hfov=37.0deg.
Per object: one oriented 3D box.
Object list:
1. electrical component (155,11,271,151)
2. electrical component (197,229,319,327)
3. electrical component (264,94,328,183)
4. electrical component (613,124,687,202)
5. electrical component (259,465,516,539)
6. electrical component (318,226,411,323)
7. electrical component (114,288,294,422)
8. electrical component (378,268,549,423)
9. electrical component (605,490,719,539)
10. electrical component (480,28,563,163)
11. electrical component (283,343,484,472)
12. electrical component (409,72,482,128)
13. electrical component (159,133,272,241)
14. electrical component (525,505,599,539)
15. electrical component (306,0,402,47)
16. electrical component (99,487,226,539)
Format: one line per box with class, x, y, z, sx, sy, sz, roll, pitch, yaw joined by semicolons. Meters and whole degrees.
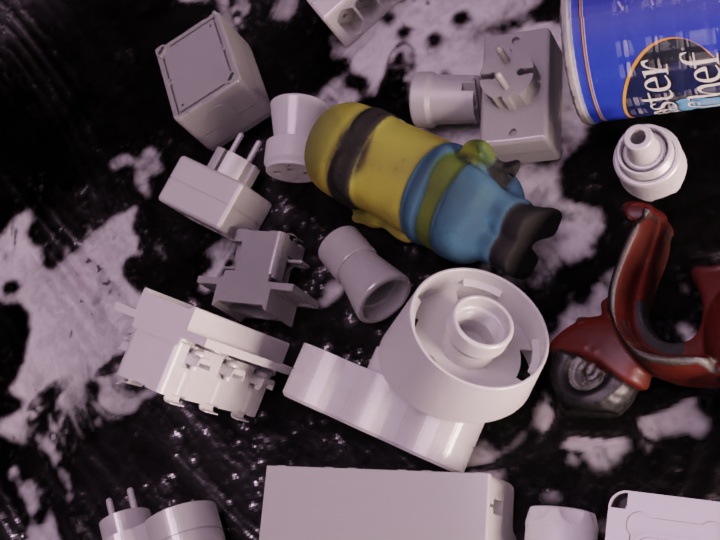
electrical component;-0.115;-0.151;0.851;0.062;0.061;0.096;-30;55;14
electrical component;-0.071;0.004;0.786;0.081;0.042;0.063;4;71;26
electrical component;-0.048;-0.098;0.807;0.045;0.045;0.055;-2;72;25
electrical component;0.181;-0.072;0.679;0.043;0.062;0.043;-8;70;23
electrical component;0.017;0.173;0.675;0.150;0.062;0.089;-3;72;25
electrical component;0.000;0.000;0.754;0.044;0.044;0.065;-44;56;6
electrical component;-0.107;0.061;0.737;0.079;0.121;0.063;19;84;29
electrical component;0.066;0.049;0.674;0.099;0.064;0.099;9;51;-11
electrical component;0.177;0.184;0.598;0.078;0.057;0.113;2;74;26
electrical component;0.104;-0.124;0.725;0.047;0.076;0.083;-4;72;24
electrical component;0.021;0.074;0.712;0.138;0.052;0.073;20;82;29
electrical component;0.063;-0.121;0.766;0.046;0.040;0.040;3;74;21
electrical component;-0.101;-0.068;0.821;0.066;0.047;0.076;26;85;30
electrical component;0.118;0.172;0.638;0.043;0.043;0.062;0;74;25
electrical component;-0.014;-0.227;0.833;0.066;0.047;0.076;-40;64;7
electrical component;-0.162;0.191;0.759;0.138;0.052;0.073;-28;63;14
